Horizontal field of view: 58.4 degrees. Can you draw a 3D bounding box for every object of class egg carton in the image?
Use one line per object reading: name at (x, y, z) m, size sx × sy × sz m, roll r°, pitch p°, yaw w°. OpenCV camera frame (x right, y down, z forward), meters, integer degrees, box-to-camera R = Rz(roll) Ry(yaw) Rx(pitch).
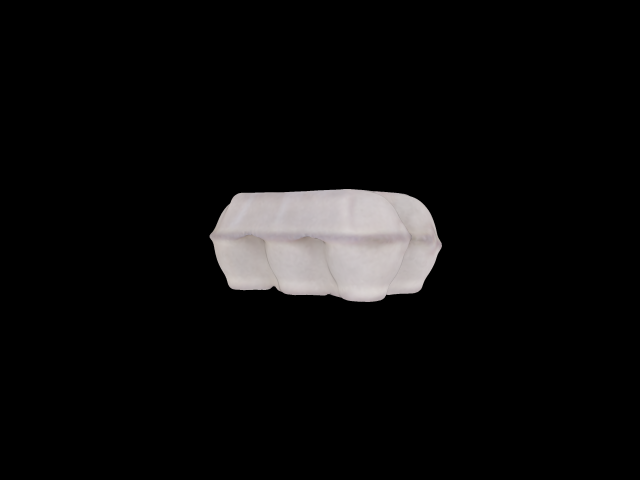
egg carton at (0.004, 0.001, 0.400) m, size 0.149 × 0.069 × 0.107 m, roll 1°, pitch 2°, yaw 35°
